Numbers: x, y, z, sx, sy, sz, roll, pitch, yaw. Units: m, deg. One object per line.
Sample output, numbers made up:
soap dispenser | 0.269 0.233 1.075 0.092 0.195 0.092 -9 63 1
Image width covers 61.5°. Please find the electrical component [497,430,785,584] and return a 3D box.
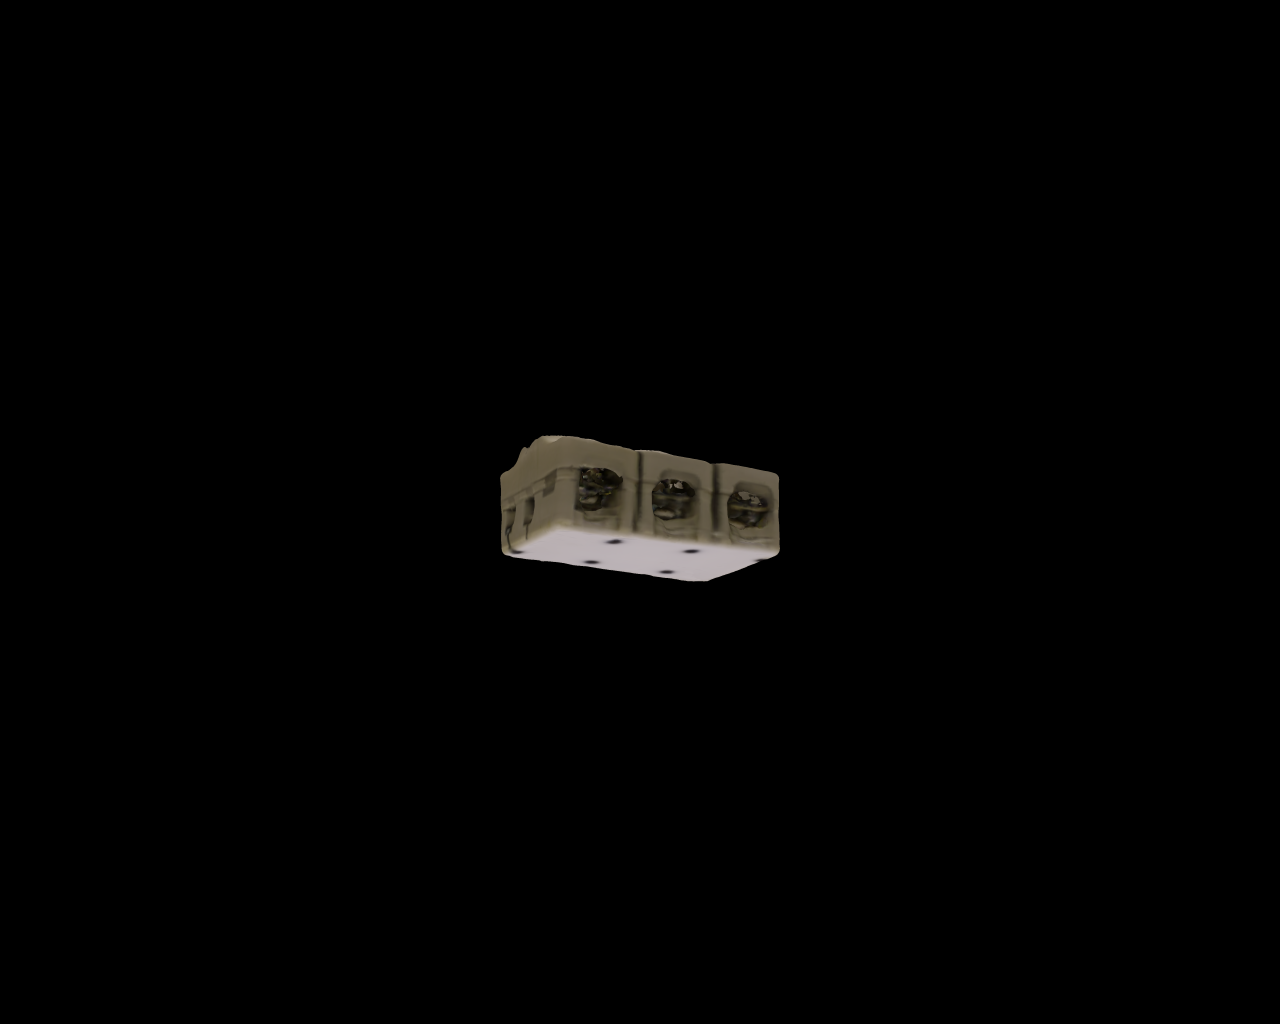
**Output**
electrical component | 0.001 -0.003 0.650 0.150 0.062 0.089 9 -19 -29
